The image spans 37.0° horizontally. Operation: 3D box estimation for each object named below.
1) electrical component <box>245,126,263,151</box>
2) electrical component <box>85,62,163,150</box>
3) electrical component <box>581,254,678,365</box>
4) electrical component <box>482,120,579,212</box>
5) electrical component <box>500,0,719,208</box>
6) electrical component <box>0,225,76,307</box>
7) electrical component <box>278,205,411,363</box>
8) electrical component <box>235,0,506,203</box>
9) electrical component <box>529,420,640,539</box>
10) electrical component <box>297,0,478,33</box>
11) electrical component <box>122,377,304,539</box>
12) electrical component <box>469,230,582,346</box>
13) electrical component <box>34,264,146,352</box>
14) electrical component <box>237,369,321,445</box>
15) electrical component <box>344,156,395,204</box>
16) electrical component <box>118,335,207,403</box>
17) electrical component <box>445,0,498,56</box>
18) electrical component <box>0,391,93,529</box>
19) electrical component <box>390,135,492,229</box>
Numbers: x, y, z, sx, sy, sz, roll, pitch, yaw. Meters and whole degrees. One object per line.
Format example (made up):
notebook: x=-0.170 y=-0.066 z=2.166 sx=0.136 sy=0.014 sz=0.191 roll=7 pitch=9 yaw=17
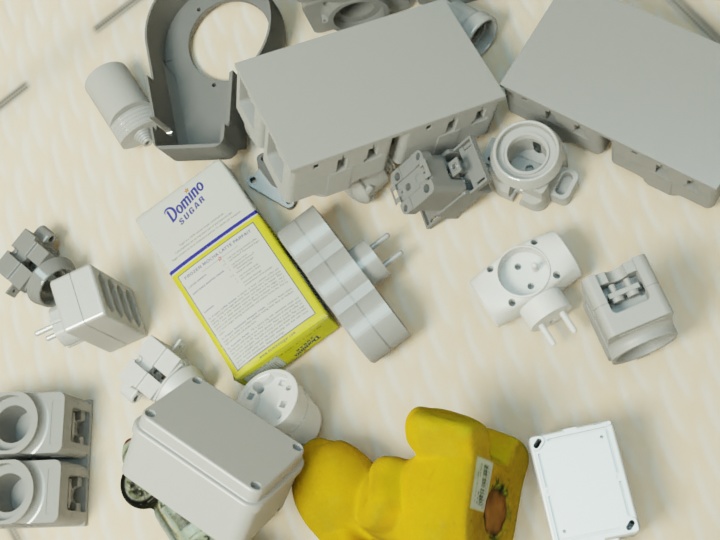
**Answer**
electrical component: x=-0.044 y=-0.123 z=0.920 sx=0.079 sy=0.043 sz=0.077 roll=42 pitch=76 yaw=7
electrical component: x=-0.210 y=-0.143 z=0.968 sx=0.043 sy=0.043 sz=0.081 roll=-36 pitch=70 yaw=1
electrical component: x=0.199 y=0.033 z=0.796 sx=0.050 sy=0.089 sz=0.055 roll=-24 pitch=71 yaw=6
electrical component: x=0.135 y=-0.085 z=0.863 sx=0.078 sy=0.057 sz=0.058 roll=26 pitch=81 yaw=19
electrical component: x=0.221 y=-0.139 z=0.857 sx=0.186 sy=0.060 sz=0.105 roll=30 pitch=83 yaw=19
electrical component: x=-0.280 y=0.001 z=0.942 sx=0.055 sy=0.048 sz=0.066 roll=35 pitch=85 yaw=27
electrical component: x=0.000 y=0.000 z=0.872 sx=0.074 sy=0.052 sz=0.138 roll=-37 pitch=70 yaw=1
electrical component: x=0.005 y=-0.135 z=0.865 sx=0.186 sy=0.060 sz=0.105 roll=-21 pitch=67 yaw=-17
electrical component: x=0.165 y=0.164 z=0.782 sx=0.062 sy=0.061 sz=0.096 roll=-14 pitch=72 yaw=9
electrical component: x=0.034 y=-0.267 z=0.913 sx=0.186 sy=0.105 sz=0.060 roll=-13 pitch=72 yaw=9
electrical component: x=-0.107 y=0.139 z=0.790 sx=0.113 sy=0.078 sz=0.057 roll=31 pitch=120 yaw=15
electrical component: x=0.138 y=0.021 z=0.838 sx=0.077 sy=0.044 sz=0.079 roll=-32 pitch=69 yaw=2
electrical component: x=-0.234 y=0.041 z=0.899 sx=0.076 sy=0.083 sz=0.047 roll=-24 pitch=70 yaw=5
electrical component: x=-0.063 y=0.114 z=0.849 sx=0.055 sy=0.047 sz=0.055 roll=-16 pitch=48 yaw=19
electrical component: x=0.009 y=-0.090 z=0.901 sx=0.062 sy=0.048 sz=0.048 roll=-42 pitch=70 yaw=-8
electrical component: x=-0.160 y=0.091 z=0.888 sx=0.055 sy=0.048 sz=0.066 roll=34 pitch=84 yaw=27
electrical component: x=0.088 y=-0.208 z=0.920 sx=0.046 sy=0.040 sz=0.040 roll=39 pitch=86 yaw=26
electrical component: x=-0.325 y=0.161 z=0.897 sx=0.186 sy=0.060 sz=0.105 roll=-5 pitch=73 yaw=12
electrical component: x=0.063 y=-0.070 z=0.865 sx=0.081 sy=0.064 sz=0.042 roll=-40 pitch=63 yaw=44
